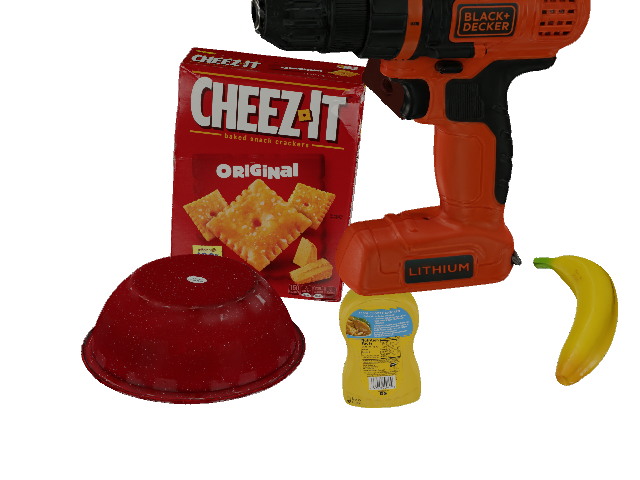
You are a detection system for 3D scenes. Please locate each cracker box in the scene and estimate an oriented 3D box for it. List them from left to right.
[{"bbox_3d":[-0.049,-0.056,0.973,0.164,0.214,0.072,7,23,2],"label":"cracker box"}]

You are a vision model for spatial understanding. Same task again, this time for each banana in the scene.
[{"bbox_3d":[0.245,0.066,0.999,0.070,0.037,0.197,-26,24,19],"label":"banana"}]

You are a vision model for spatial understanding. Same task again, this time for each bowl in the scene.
[{"bbox_3d":[-0.090,0.052,0.763,0.162,0.055,0.162,2,23,-1],"label":"bowl"}]

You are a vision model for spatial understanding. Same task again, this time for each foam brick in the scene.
[{"bbox_3d":[0.074,-0.143,0.826,0.051,0.053,0.078,-29,-26,-31],"label":"foam brick"}]

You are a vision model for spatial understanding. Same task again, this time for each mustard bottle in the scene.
[{"bbox_3d":[0.071,0.106,1.289,0.096,0.192,0.058,-3,20,2],"label":"mustard bottle"}]

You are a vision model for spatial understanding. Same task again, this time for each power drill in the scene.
[{"bbox_3d":[0.051,-0.062,0.592,0.184,0.188,0.057,-4,30,-13],"label":"power drill"}]
